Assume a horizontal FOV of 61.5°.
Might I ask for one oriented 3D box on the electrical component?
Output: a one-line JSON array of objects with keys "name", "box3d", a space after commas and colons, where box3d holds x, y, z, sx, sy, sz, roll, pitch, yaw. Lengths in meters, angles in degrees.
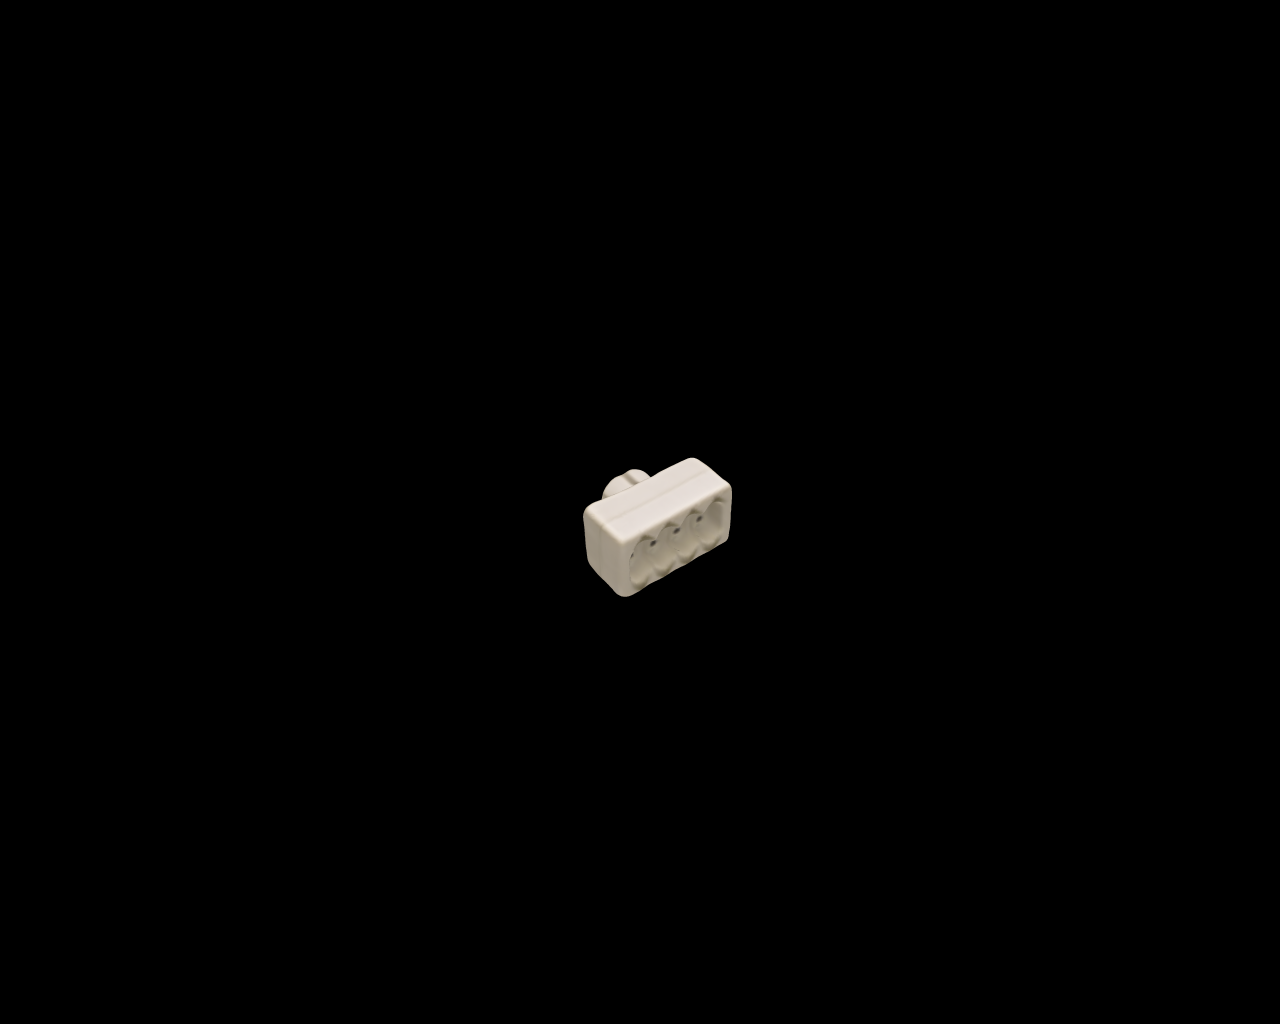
[{"name": "electrical component", "box3d": [0.001, -0.003, 0.650, 0.083, 0.047, 0.076, -27, 50, -25]}]
